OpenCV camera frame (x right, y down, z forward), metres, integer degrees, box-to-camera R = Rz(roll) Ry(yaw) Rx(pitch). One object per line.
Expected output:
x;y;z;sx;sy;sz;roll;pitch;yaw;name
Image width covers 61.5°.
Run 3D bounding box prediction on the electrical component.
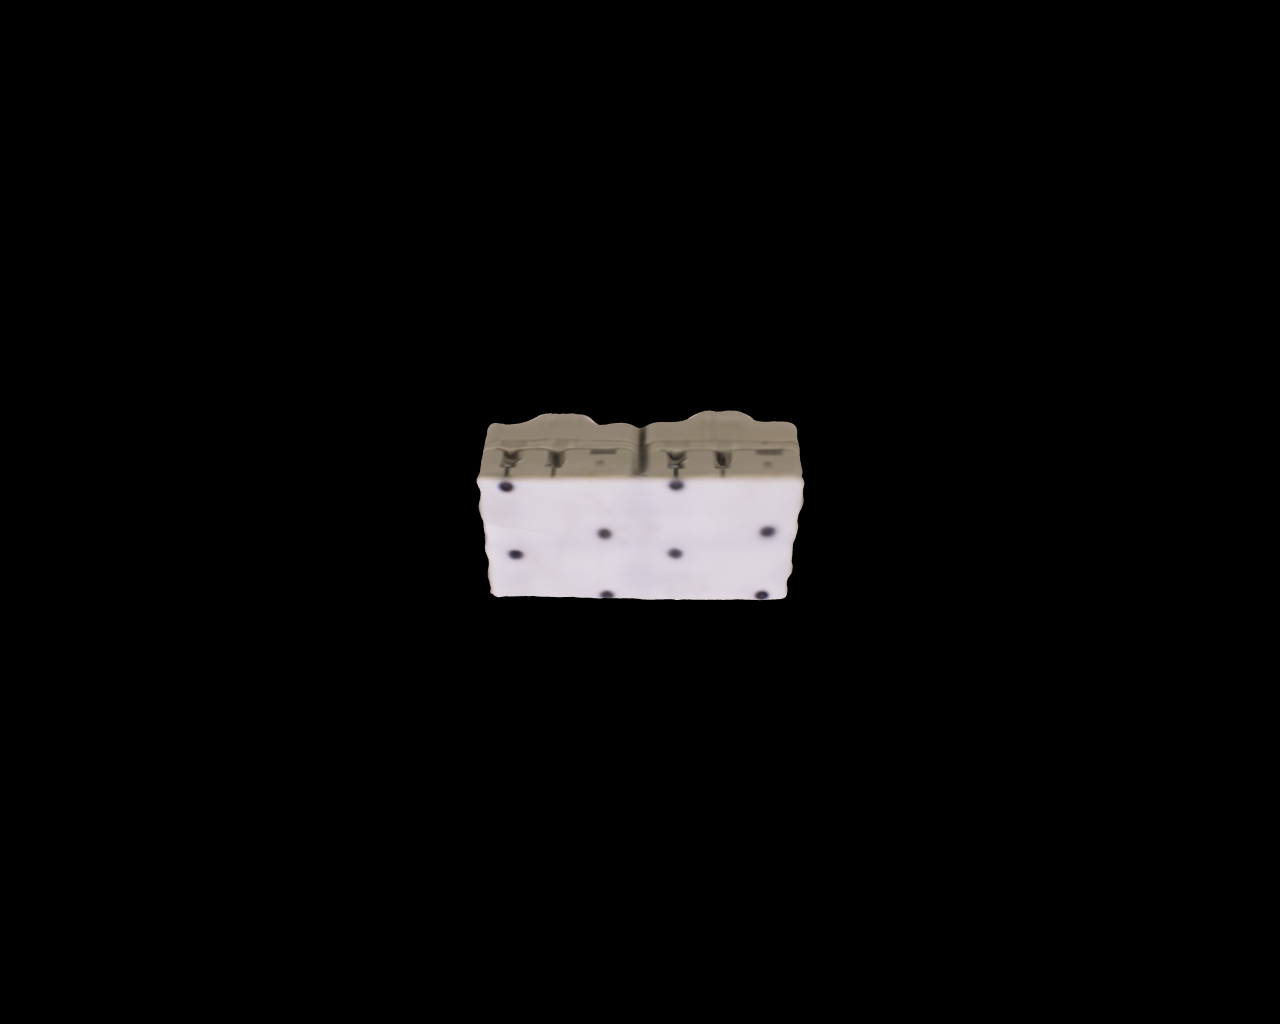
0.001;-0.003;0.650;0.186;0.105;0.060;0;44;0;electrical component
